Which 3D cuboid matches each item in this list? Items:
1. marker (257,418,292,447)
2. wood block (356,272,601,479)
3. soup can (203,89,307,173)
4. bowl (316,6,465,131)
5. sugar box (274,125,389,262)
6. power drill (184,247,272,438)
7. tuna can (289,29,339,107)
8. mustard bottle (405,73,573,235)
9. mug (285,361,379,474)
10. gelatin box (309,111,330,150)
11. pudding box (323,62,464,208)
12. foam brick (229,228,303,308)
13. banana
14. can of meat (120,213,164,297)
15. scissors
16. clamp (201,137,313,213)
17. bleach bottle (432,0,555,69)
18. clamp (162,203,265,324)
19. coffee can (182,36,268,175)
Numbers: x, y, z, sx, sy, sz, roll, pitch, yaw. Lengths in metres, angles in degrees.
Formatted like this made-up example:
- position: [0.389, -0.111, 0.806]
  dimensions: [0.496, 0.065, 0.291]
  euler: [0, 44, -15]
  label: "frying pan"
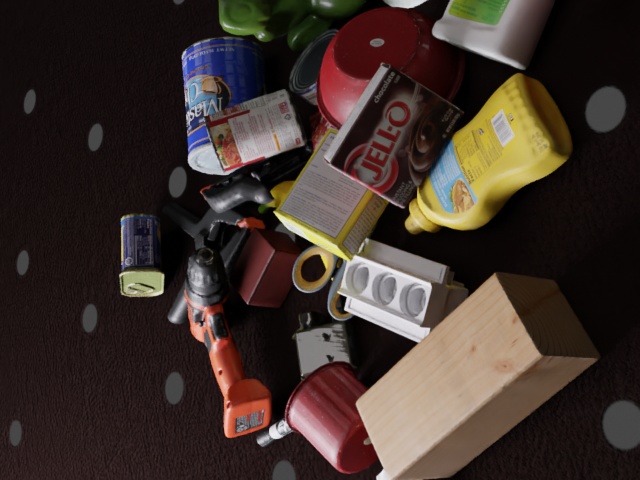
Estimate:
- position: [-0.032, 0.208, 1.211]
  dimensions: [0.121, 0.020, 0.020]
  euler: [-36, 58, 39]
  label: "marker"
- position: [0.139, 0.129, 0.979]
  dimensions: [0.206, 0.090, 0.090]
  euler: [-48, 51, 32]
  label: "wood block"
- position: [-0.073, -0.123, 1.202]
  dimensions: [0.102, 0.068, 0.068]
  euler: [-19, 61, -1]
  label: "soup can"
- position: [0.064, -0.183, 1.086]
  dimensions: [0.162, 0.055, 0.162]
  euler: [-10, 59, 16]
  label: "bowl"
- position: [0.039, -0.074, 1.104]
  dimensions: [0.093, 0.048, 0.176]
  euler: [29, 78, 32]
  label: "sugar box"
- position: [-0.109, 0.119, 1.233]
  dimensions: [0.184, 0.057, 0.188]
  euler: [94, 157, -59]
  label: "power drill"
- position: [0.006, -0.194, 1.205]
  dimensions: [0.086, 0.033, 0.086]
  euler: [-37, 35, 31]
  label: "tuna can"
- position: [0.149, -0.065, 1.024]
  dimensions: [0.192, 0.058, 0.096]
  euler: [-42, 52, 35]
  label: "mustard bottle"
- position: [0.025, 0.195, 1.107]
  dimensions: [0.082, 0.093, 0.117]
  euler: [40, 144, 39]
  label: "mug"
- position: [0.029, -0.121, 1.190]
  dimensions: [0.089, 0.030, 0.073]
  euler: [-27, 64, 43]
  label: "gelatin box"
- position: [0.070, -0.101, 1.030]
  dimensions: [0.113, 0.090, 0.039]
  euler: [-59, 20, 6]
  label: "pudding box"
- position: [-0.061, 0.033, 1.250]
  dimensions: [0.053, 0.051, 0.078]
  euler: [47, 118, 43]
  label: "foam brick"
- position: [-0.007, -0.016, 1.213]
  dimensions: [0.198, 0.037, 0.070]
  euler: [46, 136, 44]
  label: "banana"
- position: [-0.238, 0.021, 1.423]
  dimensions: [0.102, 0.057, 0.084]
  euler: [111, 156, -67]
  label: "can of meat"
- position: [0.031, -0.016, 1.144]
  dimensions: [0.096, 0.016, 0.202]
  euler: [14, 91, 16]
  label: "scissors"
- position: [-0.073, -0.074, 1.257]
  dimensions: [0.172, 0.120, 0.039]
  euler: [-6, 116, 52]
  label: "clamp"
- position: [0.198, -0.295, 1.008]
  dimensions: [0.103, 0.067, 0.251]
  euler: [31, 104, 43]
  label: "bleach bottle"
- position: [-0.141, 0.018, 1.353]
  dimensions: [0.210, 0.036, 0.164]
  euler: [-14, 75, 50]
  label: "clamp"
- position: [-0.114, -0.163, 1.304]
  dimensions: [0.103, 0.102, 0.140]
  euler: [-22, 67, 44]
  label: "coffee can"
